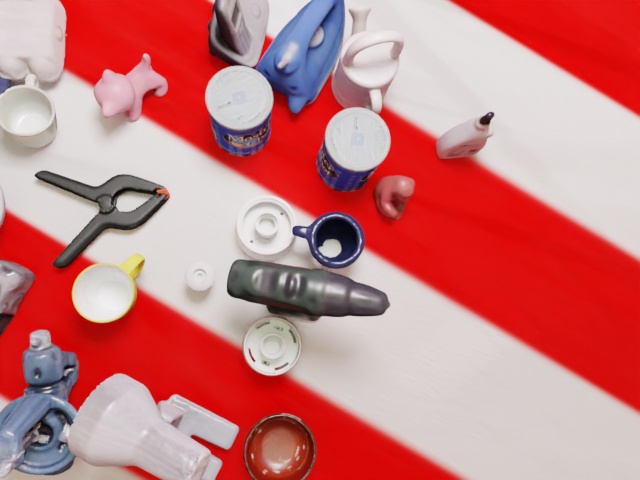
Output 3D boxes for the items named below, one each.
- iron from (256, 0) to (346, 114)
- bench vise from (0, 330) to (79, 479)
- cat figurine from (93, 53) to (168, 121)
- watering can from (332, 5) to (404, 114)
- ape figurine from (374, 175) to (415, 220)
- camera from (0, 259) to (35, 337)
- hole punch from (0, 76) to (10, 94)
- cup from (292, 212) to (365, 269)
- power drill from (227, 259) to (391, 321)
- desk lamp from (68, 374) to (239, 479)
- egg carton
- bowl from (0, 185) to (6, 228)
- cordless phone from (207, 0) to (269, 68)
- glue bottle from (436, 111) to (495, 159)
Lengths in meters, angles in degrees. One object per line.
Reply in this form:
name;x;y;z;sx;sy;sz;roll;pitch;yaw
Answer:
iron;-0.016;-0.355;0.972;0.118;0.141;0.258;28;79;-2
bench vise;-0.408;0.238;0.795;0.121;0.219;0.207;-22;84;-9
cat figurine;-0.315;-0.250;0.932;0.067;0.117;0.128;39;79;1
watering can;0.076;-0.300;0.948;0.101;0.194;0.173;-32;86;-10
ape figurine;0.133;-0.081;0.973;0.078;0.092;0.076;-35;87;-10
camera;-0.537;0.080;0.864;0.137;0.100;0.143;29;79;-1
hole punch;-0.563;-0.239;0.915;0.108;0.091;0.101;24;79;-2
cup;0.009;0.003;0.944;0.118;0.095;0.092;13;80;-4
power drill;-0.024;0.080;0.870;0.229;0.208;0.076;10;80;-5
desk lamp;-0.226;0.278;0.813;0.203;0.213;0.118;26;79;-2
egg carton;-0.478;-0.334;0.951;0.107;0.069;0.150;-2;82;-7
bowl;-0.567;-0.045;0.893;0.167;0.074;0.167;1;81;-7
cordless phone;-0.135;-0.383;0.940;0.094;0.185;0.148;9;80;-5
glue bottle;0.255;-0.179;0.961;0.078;0.173;0.037;-5;82;-7
